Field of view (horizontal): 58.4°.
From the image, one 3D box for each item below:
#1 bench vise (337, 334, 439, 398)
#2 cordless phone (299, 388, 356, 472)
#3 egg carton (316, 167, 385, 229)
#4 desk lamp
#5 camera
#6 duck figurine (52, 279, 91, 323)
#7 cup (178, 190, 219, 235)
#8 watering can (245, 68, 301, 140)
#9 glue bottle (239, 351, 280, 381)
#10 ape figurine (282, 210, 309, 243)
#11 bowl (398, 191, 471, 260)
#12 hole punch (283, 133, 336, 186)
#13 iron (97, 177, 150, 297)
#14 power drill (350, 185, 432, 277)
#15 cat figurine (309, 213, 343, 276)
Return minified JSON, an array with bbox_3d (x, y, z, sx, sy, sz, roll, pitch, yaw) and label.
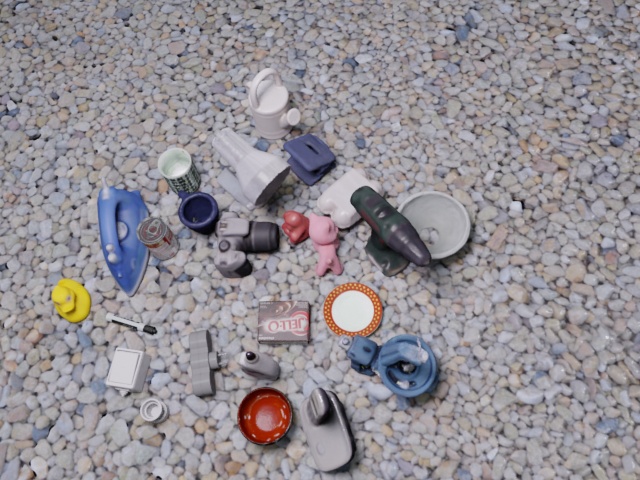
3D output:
[{"bbox_3d":[0.133,0.237,1.109,0.207,0.220,0.121,2,67,5],"label":"bench vise"},{"bbox_3d":[0.011,0.355,1.085,0.094,0.185,0.147,-22,67,-5],"label":"cordless phone"},{"bbox_3d":[0.073,-0.098,1.340,0.150,0.069,0.107,-43,70,-14],"label":"egg carton"},{"bbox_3d":[-0.161,-0.152,1.301,0.203,0.214,0.118,38,74,18],"label":"desk lamp"},{"bbox_3d":[-0.164,0.004,1.295,0.136,0.101,0.143,0,67,4],"label":"camera"},{"bbox_3d":[-0.565,0.127,1.277,0.077,0.086,0.104,-26,67,-7],"label":"duck figurine"},{"bbox_3d":[-0.282,-0.060,1.334,0.092,0.095,0.117,-43,70,-14],"label":"cup"},{"bbox_3d":[-0.116,-0.335,1.388,0.172,0.194,0.101,19,69,12],"label":"watering can"},{"bbox_3d":[-0.129,0.246,1.148,0.078,0.173,0.037,7,67,7],"label":"glue bottle"},{"bbox_3d":[-0.057,-0.037,1.310,0.076,0.092,0.078,2,67,5],"label":"ape figurine"},{"bbox_3d":[0.249,-0.023,1.293,0.167,0.075,0.167,-1,67,3],"label":"bowl"},{"bbox_3d":[-0.025,-0.207,1.382,0.101,0.091,0.108,-41,70,-13],"label":"hole punch"},{"bbox_3d":[-0.459,-0.012,1.300,0.118,0.141,0.258,-13,66,-1],"label":"iron"},{"bbox_3d":[0.149,-0.003,1.218,0.076,0.208,0.229,-35,69,-11],"label":"power drill"},{"bbox_3d":[0.012,0.005,1.274,0.067,0.118,0.128,-9,66,0],"label":"cat figurine"}]
